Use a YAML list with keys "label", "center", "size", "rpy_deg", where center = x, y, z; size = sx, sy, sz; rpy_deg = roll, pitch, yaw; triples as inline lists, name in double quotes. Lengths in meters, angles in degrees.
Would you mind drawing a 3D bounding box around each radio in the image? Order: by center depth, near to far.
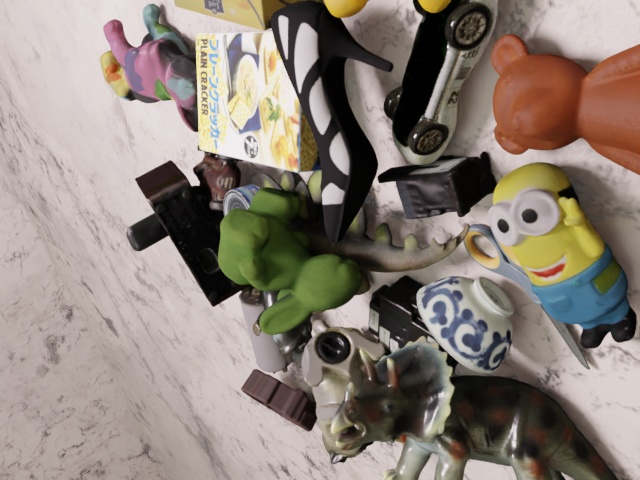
- label: "radio"
  center: [-0.208, -0.008, 0.878]
  size: [0.131, 0.073, 0.229]
  rpy_deg: [37, 157, 59]

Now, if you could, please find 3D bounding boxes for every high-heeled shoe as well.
- label: "high-heeled shoe"
  center: [-0.007, -0.120, 0.583]
  size: [0.145, 0.086, 0.248]
  rpy_deg: [26, 123, 19]

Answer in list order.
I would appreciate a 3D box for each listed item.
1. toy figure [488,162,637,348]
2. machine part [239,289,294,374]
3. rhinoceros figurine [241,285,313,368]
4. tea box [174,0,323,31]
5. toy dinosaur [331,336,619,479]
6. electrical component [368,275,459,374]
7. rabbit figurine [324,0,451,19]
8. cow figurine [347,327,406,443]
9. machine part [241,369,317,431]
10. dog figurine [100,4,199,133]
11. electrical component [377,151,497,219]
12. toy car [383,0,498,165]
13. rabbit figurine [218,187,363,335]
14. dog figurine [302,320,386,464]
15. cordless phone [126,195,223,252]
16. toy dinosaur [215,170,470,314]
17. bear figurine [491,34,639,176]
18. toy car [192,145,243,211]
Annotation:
- label: "toy figure"
  center: [0.225, 0.013, 0.501]
  size: [0.082, 0.089, 0.180]
  rpy_deg: [-34, 100, 27]
- label: "machine part"
  center: [-0.101, 0.167, 1.029]
  size: [0.079, 0.079, 0.242]
  rpy_deg: [22, 134, 40]
- label: "rhinoceros figurine"
  center: [-0.060, 0.130, 0.926]
  size: [0.073, 0.112, 0.190]
  rpy_deg: [-29, 80, 28]
- label: "tea box"
  center: [-0.089, -0.300, 0.620]
  size: [0.170, 0.098, 0.068]
  rpy_deg: [28, 138, 32]
- label: "toy dinosaur"
  center: [0.204, 0.224, 0.628]
  size: [0.131, 0.405, 0.192]
  rpy_deg: [-154, 73, -84]
- label: "electrical component"
  center: [0.125, 0.118, 0.726]
  size: [0.134, 0.058, 0.114]
  rpy_deg: [32, 137, 34]
- label: "rabbit figurine"
  center: [0.062, -0.268, 0.426]
  size: [0.173, 0.121, 0.162]
  rpy_deg: [-23, 63, 28]
- label: "cow figurine"
  center: [0.080, 0.224, 0.852]
  size: [0.127, 0.085, 0.194]
  rpy_deg: [-20, 102, 49]
- label: "machine part"
  center: [-0.077, 0.324, 1.093]
  size: [0.179, 0.056, 0.179]
  rpy_deg: [27, 159, 11]
- label: "dog figurine"
  center: [-0.238, -0.245, 0.844]
  size: [0.219, 0.108, 0.191]
  rpy_deg: [48, 144, 9]
- label: "electrical component"
  center: [0.118, -0.057, 0.580]
  size: [0.119, 0.075, 0.047]
  rpy_deg: [-3, 115, 47]
- label: "toy car"
  center: [0.111, -0.162, 0.510]
  size: [0.201, 0.056, 0.074]
  rpy_deg: [103, 150, -46]
- label: "rabbit figurine"
  center: [-0.037, 0.041, 0.659]
  size: [0.170, 0.121, 0.159]
  rpy_deg: [26, 117, 12]
- label: "dog figurine"
  center: [0.022, 0.223, 0.785]
  size: [0.190, 0.121, 0.172]
  rpy_deg: [108, 152, -56]
- label: "cordless phone"
  center: [-0.247, -0.003, 0.976]
  size: [0.089, 0.184, 0.146]
  rpy_deg: [11, 125, 46]
- label: "toy dinosaur"
  center: [-0.002, -0.002, 0.750]
  size: [0.472, 0.105, 0.198]
  rpy_deg: [13, 124, 40]
- label: "bear figurine"
  center: [0.205, -0.094, 0.400]
  size: [0.196, 0.132, 0.120]
  rpy_deg: [16, 127, 36]
- label: "toy car"
  center: [-0.172, -0.105, 0.859]
  size: [0.202, 0.053, 0.089]
  rpy_deg: [31, 115, 60]
